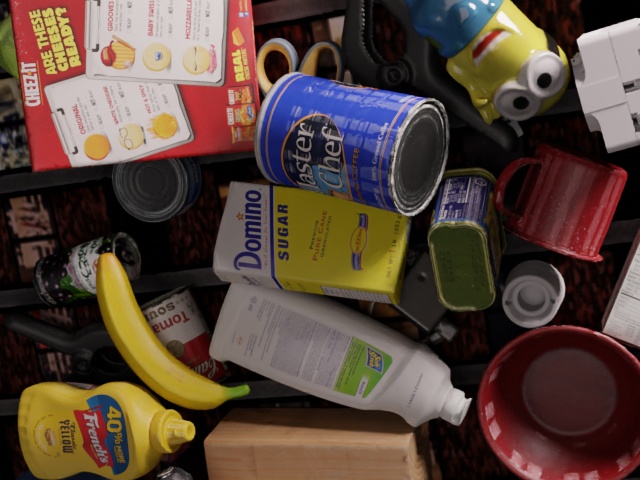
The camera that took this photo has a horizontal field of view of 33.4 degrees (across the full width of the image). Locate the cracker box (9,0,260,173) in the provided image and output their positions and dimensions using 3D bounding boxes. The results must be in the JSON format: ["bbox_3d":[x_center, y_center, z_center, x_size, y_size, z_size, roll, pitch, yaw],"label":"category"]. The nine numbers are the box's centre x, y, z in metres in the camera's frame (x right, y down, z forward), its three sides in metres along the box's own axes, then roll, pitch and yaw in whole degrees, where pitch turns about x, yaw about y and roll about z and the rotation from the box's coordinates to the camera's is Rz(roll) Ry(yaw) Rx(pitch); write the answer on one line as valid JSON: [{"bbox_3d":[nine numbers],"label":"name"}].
[{"bbox_3d":[-0.167,-0.157,0.988,0.213,0.072,0.164,-6,102,-8],"label":"cracker box"}]

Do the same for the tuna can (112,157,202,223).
[{"bbox_3d":[-0.164,-0.061,1.071,0.086,0.033,0.086,4,104,16],"label":"tuna can"}]

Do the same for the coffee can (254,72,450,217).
[{"bbox_3d":[0.028,-0.085,0.934,0.140,0.102,0.103,16,107,30],"label":"coffee can"}]

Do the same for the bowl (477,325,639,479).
[{"bbox_3d":[0.229,0.149,0.987,0.162,0.055,0.162,4,104,16],"label":"bowl"}]

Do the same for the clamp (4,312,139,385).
[{"bbox_3d":[-0.250,0.135,1.142,0.172,0.039,0.120,2,119,15],"label":"clamp"}]

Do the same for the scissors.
[{"bbox_3d":[-0.041,-0.106,1.033,0.096,0.016,0.202,29,109,10],"label":"scissors"}]

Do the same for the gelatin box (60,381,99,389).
[{"bbox_3d":[-0.234,0.190,1.135,0.089,0.030,0.073,4,125,8],"label":"gelatin box"}]

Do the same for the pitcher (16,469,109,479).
[{"bbox_3d":[-0.300,0.314,1.089,0.145,0.242,0.149,7,104,19],"label":"pitcher"}]

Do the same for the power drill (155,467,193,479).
[{"bbox_3d":[-0.134,0.304,1.073,0.057,0.188,0.184,-26,96,-22],"label":"power drill"}]

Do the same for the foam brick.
[{"bbox_3d":[-0.161,0.191,1.106,0.053,0.078,0.051,6,101,16],"label":"foam brick"}]

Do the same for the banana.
[{"bbox_3d":[-0.159,0.101,1.036,0.198,0.037,0.069,44,87,2],"label":"banana"}]

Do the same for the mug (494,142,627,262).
[{"bbox_3d":[0.205,-0.038,0.927,0.117,0.093,0.081,14,103,-19],"label":"mug"}]

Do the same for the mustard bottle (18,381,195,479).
[{"bbox_3d":[-0.206,0.187,1.046,0.192,0.058,0.096,-5,92,27],"label":"mustard bottle"}]

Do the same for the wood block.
[{"bbox_3d":[0.001,0.223,1.057,0.206,0.090,0.091,-2,103,17],"label":"wood block"}]

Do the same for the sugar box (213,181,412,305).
[{"bbox_3d":[-0.007,0.001,0.997,0.176,0.048,0.093,7,72,12],"label":"sugar box"}]

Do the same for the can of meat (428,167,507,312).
[{"bbox_3d":[0.131,0.001,0.950,0.057,0.084,0.102,-3,125,17],"label":"can of meat"}]

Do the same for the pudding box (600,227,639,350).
[{"bbox_3d":[0.310,0.047,0.948,0.090,0.039,0.113,22,106,13],"label":"pudding box"}]

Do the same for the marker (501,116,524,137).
[{"bbox_3d":[0.148,-0.145,0.963,0.020,0.020,0.121,-26,94,21],"label":"marker"}]

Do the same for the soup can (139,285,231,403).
[{"bbox_3d":[-0.142,0.105,1.085,0.069,0.068,0.102,-24,94,21],"label":"soup can"}]

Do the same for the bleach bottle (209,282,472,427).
[{"bbox_3d":[0.022,0.117,1.024,0.251,0.068,0.103,24,108,17],"label":"bleach bottle"}]

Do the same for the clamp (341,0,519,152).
[{"bbox_3d":[0.068,-0.143,0.978,0.165,0.036,0.210,-26,91,28],"label":"clamp"}]
